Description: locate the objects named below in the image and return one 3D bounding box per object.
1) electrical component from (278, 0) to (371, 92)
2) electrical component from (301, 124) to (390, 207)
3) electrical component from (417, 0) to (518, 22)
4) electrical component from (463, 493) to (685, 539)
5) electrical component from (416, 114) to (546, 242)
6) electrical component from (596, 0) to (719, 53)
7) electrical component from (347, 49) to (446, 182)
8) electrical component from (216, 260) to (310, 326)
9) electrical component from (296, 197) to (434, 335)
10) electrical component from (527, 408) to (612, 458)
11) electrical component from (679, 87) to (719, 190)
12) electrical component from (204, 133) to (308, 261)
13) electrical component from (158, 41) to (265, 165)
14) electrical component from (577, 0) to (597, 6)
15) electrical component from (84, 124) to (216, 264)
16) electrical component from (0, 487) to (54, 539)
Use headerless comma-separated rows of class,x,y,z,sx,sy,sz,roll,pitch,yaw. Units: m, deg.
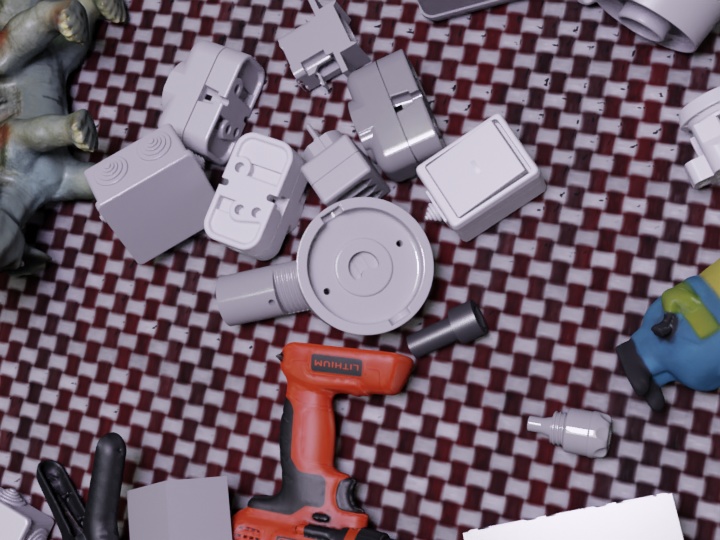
electrical component,-0.033,-0.191,0.927,0.064,0.042,0.081,-27,72,11
electrical component,-0.021,-0.089,0.889,0.047,0.066,0.076,-36,72,7
electrical component,0.097,-0.261,0.895,0.113,0.057,0.078,-12,76,14
electrical component,0.161,0.219,0.774,0.150,0.062,0.089,-14,75,13
electrical component,0.091,-0.070,0.855,0.096,0.061,0.061,-34,72,7
electrical component,0.232,-0.213,0.827,0.099,0.099,0.064,33,96,20
electrical component,0.029,-0.125,0.889,0.059,0.054,0.095,-23,73,10
electrical component,-0.074,0.018,0.894,0.081,0.043,0.043,-12,76,13
electrical component,0.000,0.000,0.861,0.108,0.060,0.108,1,83,-9
electrical component,0.157,0.121,0.811,0.061,0.035,0.035,8,81,20
electrical component,0.277,-0.104,0.811,0.078,0.058,0.057,-25,76,10
electrical component,-0.084,-0.060,0.905,0.054,0.059,0.095,20,85,19
electrical component,-0.133,-0.148,0.941,0.059,0.054,0.095,22,85,19
electrical component,0.200,-0.244,0.874,0.061,0.035,0.035,-35,71,4
electrical component,-0.173,-0.065,0.905,0.100,0.099,0.048,-31,55,-5
electrical component,-0.322,0.233,0.919,0.100,0.048,0.099,24,86,19
